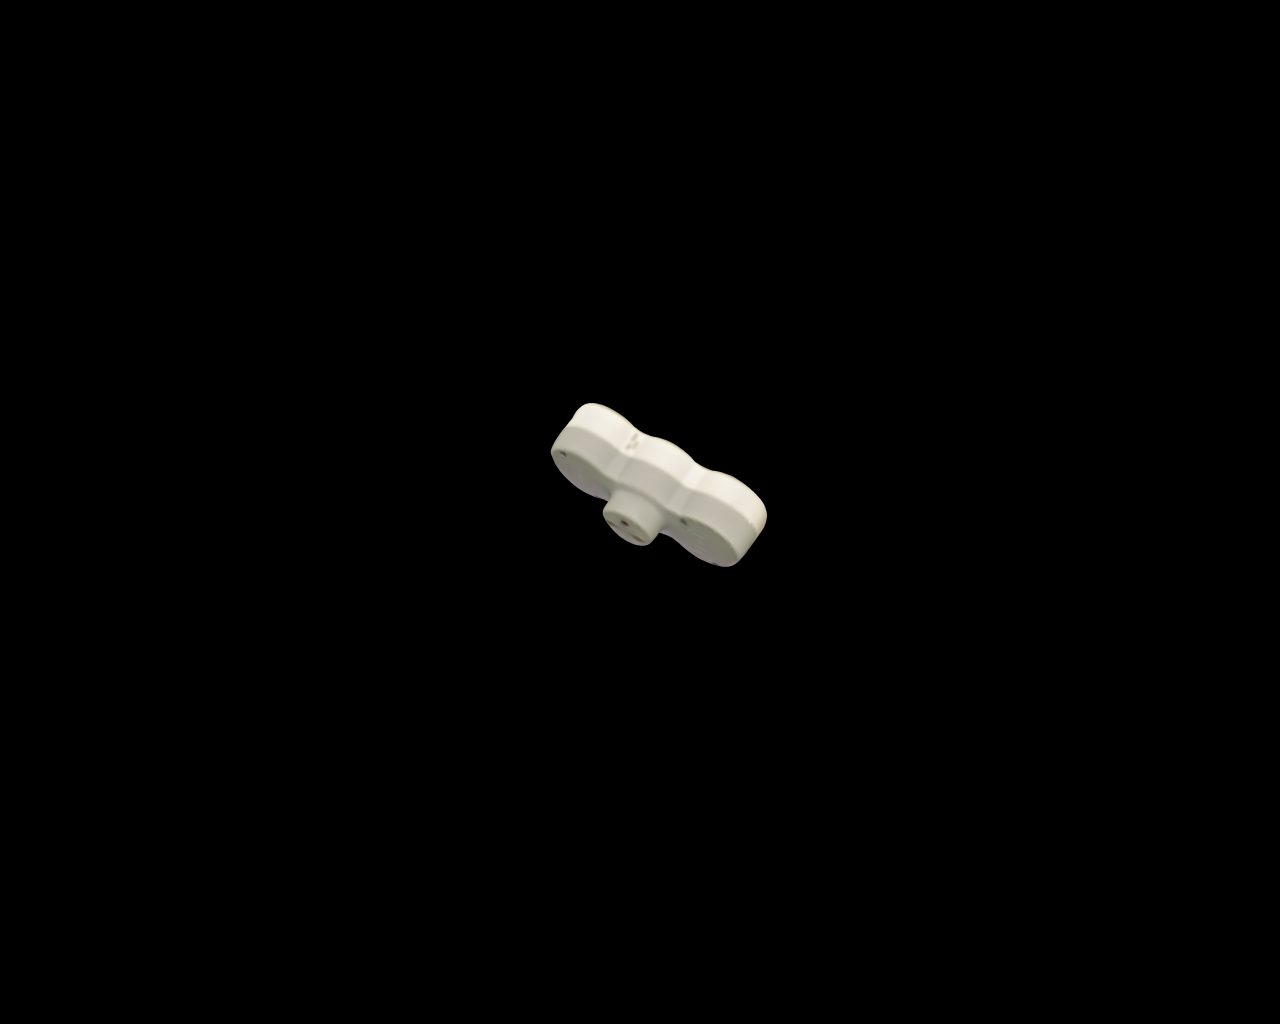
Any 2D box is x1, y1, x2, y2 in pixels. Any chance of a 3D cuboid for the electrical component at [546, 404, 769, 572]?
[{"bbox_3d":[0.001,-0.003,0.650,0.138,0.074,0.052,30,-23,14],"label":"electrical component"}]
